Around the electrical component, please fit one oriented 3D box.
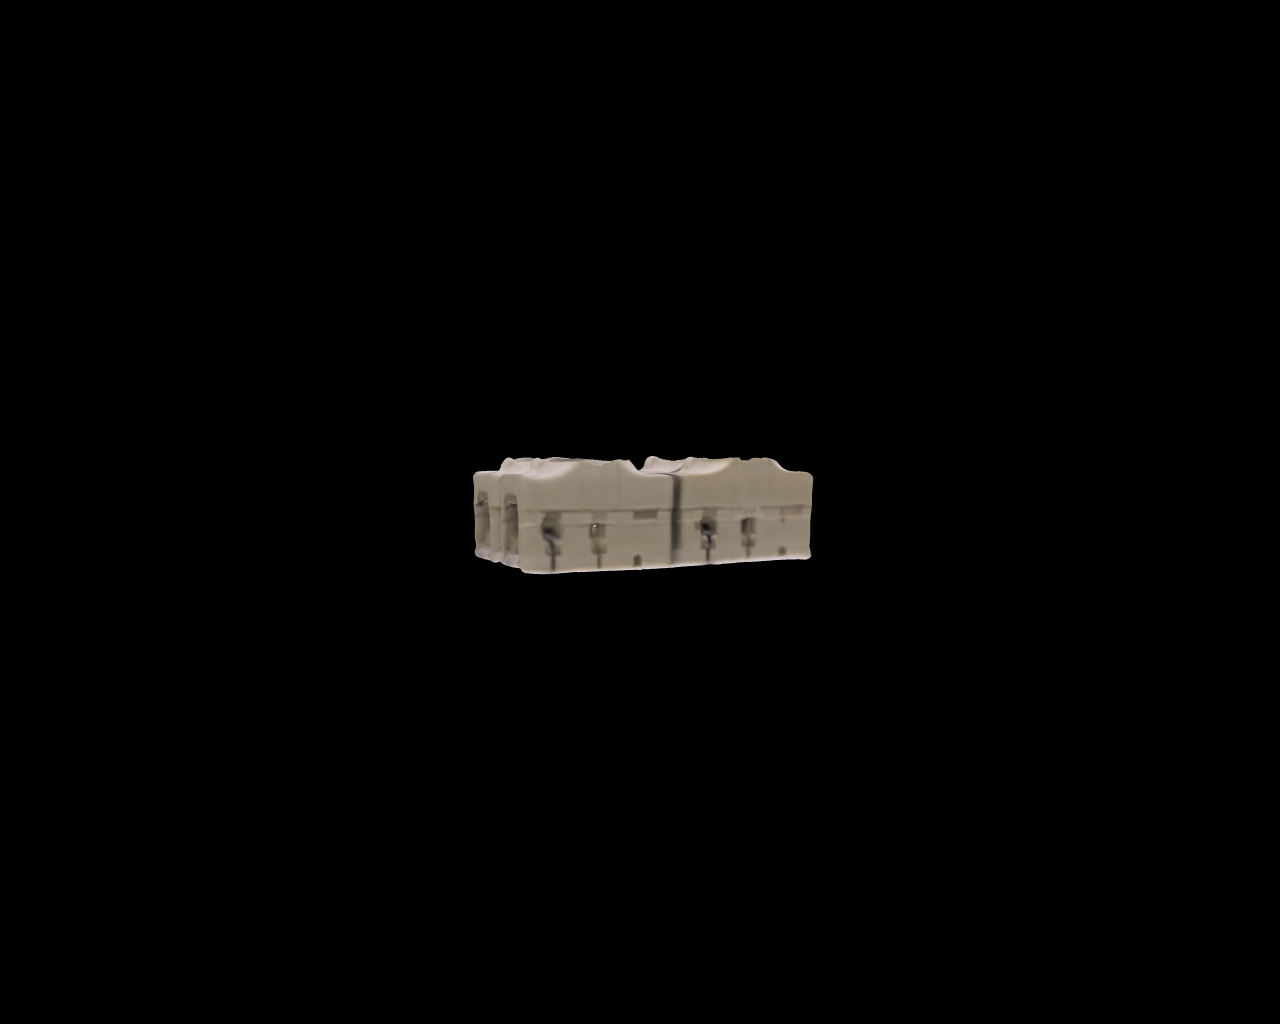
[{"bbox_3d":[0.001,-0.003,0.650,0.186,0.060,0.105,-2,4,-23],"label":"electrical component"}]
